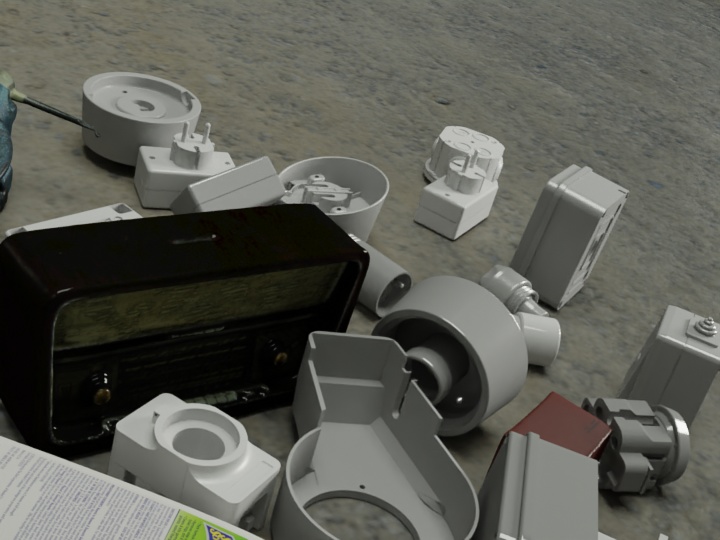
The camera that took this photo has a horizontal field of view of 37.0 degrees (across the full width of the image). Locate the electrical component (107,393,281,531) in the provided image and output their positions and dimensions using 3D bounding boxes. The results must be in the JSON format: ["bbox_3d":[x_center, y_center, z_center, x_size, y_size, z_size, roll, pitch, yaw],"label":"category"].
[{"bbox_3d":[-0.098,0.117,0.633,0.089,0.055,0.050,28,31,19],"label":"electrical component"}]

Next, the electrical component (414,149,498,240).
[{"bbox_3d":[0.100,-0.082,1.055,0.047,0.075,0.083,28,31,20],"label":"electrical component"}]

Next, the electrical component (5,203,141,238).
[{"bbox_3d":[-0.184,0.007,0.776,0.109,0.056,0.109,34,34,28],"label":"electrical component"}]

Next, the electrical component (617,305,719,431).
[{"bbox_3d":[0.247,0.073,0.842,0.061,0.096,0.062,23,29,14],"label":"electrical component"}]

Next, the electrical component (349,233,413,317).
[{"bbox_3d":[0.000,0.000,0.896,0.081,0.043,0.043,36,34,30],"label":"electrical component"}]

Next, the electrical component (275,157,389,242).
[{"bbox_3d":[-0.030,-0.060,0.961,0.099,0.064,0.099,13,30,-7],"label":"electrical component"}]

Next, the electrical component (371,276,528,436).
[{"bbox_3d":[0.056,0.065,0.754,0.108,0.108,0.060,30,38,23],"label":"electrical component"}]

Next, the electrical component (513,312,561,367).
[{"bbox_3d":[0.126,0.054,0.872,0.078,0.040,0.040,11,30,-10],"label":"electrical component"}]

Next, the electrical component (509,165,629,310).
[{"bbox_3d":[0.187,-0.031,0.974,0.057,0.113,0.078,31,32,19],"label":"electrical component"}]

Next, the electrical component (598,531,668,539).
[{"bbox_3d":[0.158,0.193,0.650,0.064,0.042,0.081,23,29,15],"label":"electrical component"}]

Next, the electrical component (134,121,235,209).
[{"bbox_3d":[-0.150,-0.097,0.951,0.083,0.075,0.047,2,33,-25],"label":"electrical component"}]

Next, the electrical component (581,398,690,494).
[{"bbox_3d":[0.198,0.125,0.770,0.057,0.058,0.078,4,31,-15],"label":"electrical component"}]

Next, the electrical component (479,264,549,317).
[{"bbox_3d":[0.132,0.027,0.918,0.043,0.043,0.062,-16,44,-44],"label":"electrical component"}]

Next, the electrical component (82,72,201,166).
[{"bbox_3d":[-0.207,-0.134,1.002,0.108,0.060,0.108,12,30,-7],"label":"electrical component"}]

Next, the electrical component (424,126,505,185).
[{"bbox_3d":[0.112,-0.113,1.138,0.080,0.051,0.080,13,30,-7],"label":"electrical component"}]

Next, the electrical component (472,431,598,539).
[{"bbox_3d":[0.100,0.159,0.640,0.057,0.078,0.113,21,30,1],"label":"electrical component"}]

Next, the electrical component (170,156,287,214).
[{"bbox_3d":[-0.103,-0.044,0.910,0.083,0.047,0.075,-26,86,-34],"label":"electrical component"}]
